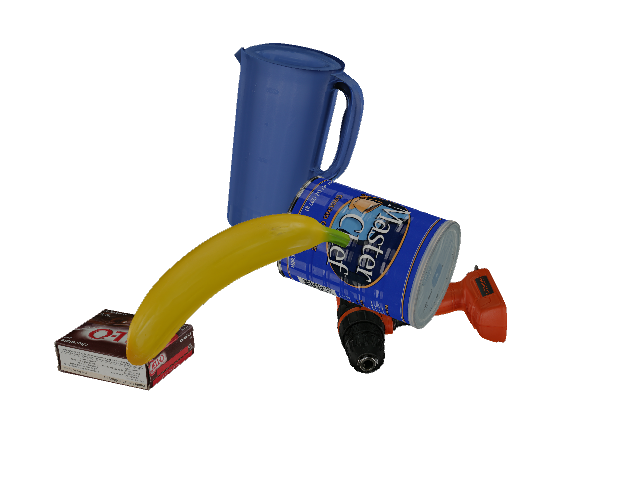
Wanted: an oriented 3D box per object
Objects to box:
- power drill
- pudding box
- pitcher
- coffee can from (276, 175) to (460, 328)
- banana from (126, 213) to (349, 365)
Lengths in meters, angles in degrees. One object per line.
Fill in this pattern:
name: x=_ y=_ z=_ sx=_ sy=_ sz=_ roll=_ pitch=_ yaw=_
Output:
power drill: x=0.112 y=0.086 z=1.208 sx=0.187 sy=0.057 sz=0.184 roll=-3 pitch=27 yaw=-2
pudding box: x=-0.199 y=0.110 z=1.092 sx=0.114 sy=0.039 sz=0.089 roll=6 pitch=20 yaw=23
pitcher: x=-0.044 y=-0.124 z=1.375 sx=0.144 sy=0.243 sz=0.149 roll=2 pitch=23 yaw=-18
coffee can: x=0.045 y=0.010 z=0.984 sx=0.140 sy=0.103 sz=0.102 roll=20 pitch=7 yaw=21
banana: x=-0.075 y=0.030 z=0.800 sx=0.198 sy=0.069 sz=0.037 roll=-29 pitch=32 yaw=8
